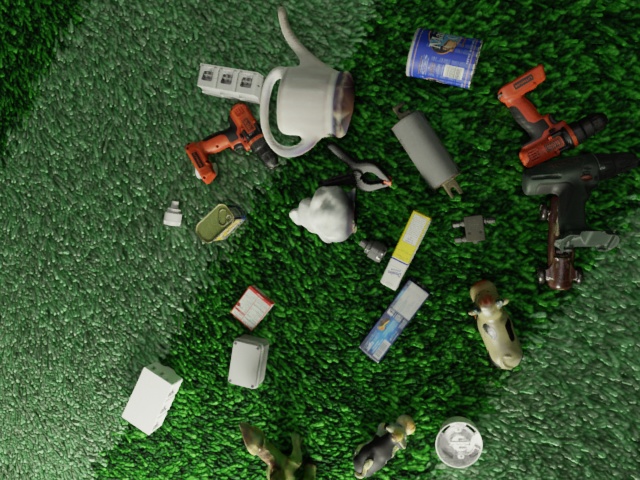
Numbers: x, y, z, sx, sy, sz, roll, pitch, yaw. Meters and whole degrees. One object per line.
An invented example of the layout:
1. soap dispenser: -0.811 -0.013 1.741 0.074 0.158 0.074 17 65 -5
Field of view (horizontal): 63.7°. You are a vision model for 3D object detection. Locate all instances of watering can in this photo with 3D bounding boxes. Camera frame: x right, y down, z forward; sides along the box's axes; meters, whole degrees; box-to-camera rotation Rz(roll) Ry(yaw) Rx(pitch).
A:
1. watering can: -0.027 -0.361 1.187 0.224 0.104 0.346 7 94 13

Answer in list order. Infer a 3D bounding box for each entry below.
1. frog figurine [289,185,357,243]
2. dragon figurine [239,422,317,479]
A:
1. frog figurine: 0.004 -0.059 1.179 0.159 0.126 0.134 0 130 8
2. dragon figurine: -0.077 0.592 1.155 0.122 0.242 0.412 -26 83 10
